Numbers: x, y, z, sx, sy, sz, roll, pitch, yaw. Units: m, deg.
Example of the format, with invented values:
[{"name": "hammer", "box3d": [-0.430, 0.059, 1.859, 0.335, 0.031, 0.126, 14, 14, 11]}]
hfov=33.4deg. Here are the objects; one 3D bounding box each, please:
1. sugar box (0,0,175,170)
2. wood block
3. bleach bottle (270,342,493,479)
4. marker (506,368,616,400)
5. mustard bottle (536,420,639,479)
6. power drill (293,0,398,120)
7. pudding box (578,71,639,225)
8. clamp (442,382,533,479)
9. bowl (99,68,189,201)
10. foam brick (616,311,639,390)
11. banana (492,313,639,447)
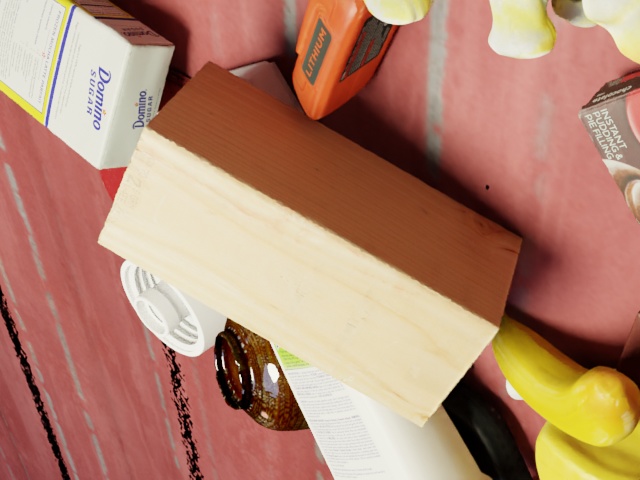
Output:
[{"name": "sugar box", "box3d": [-0.179, -0.131, 0.744, 0.176, 0.048, 0.093, 36, 119, 29]}, {"name": "wood block", "box3d": [-0.004, 0.001, 0.595, 0.206, 0.090, 0.090, 30, 127, 0]}, {"name": "bleach bottle", "box3d": [0.016, 0.075, 0.690, 0.103, 0.068, 0.251, -20, 98, 52]}, {"name": "marker", "box3d": [0.158, 0.084, 0.622, 0.121, 0.020, 0.020, -12, 114, 55]}, {"name": "mustard bottle", "box3d": [0.183, 0.189, 0.664, 0.096, 0.058, 0.191, 19, 138, 30]}, {"name": "power drill", "box3d": [-0.044, -0.155, 0.584, 0.188, 0.057, 0.185, 43, 149, 9]}, {"name": "pudding box", "box3d": [0.178, -0.028, 0.459, 0.113, 0.039, 0.090, 56, 147, -11]}, {"name": "clamp", "box3d": [0.073, 0.105, 0.732, 0.210, 0.036, 0.165, 43, 149, 17]}, {"name": "bowl", "box3d": [-0.112, -0.046, 0.786, 0.162, 0.055, 0.162, 32, 144, 27]}, {"name": "foam brick", "box3d": [0.194, 0.056, 0.518, 0.078, 0.051, 0.053, 34, 146, 24]}, {"name": "banana", "box3d": [0.128, 0.076, 0.568, 0.069, 0.037, 0.198, 43, 178, -13]}]
